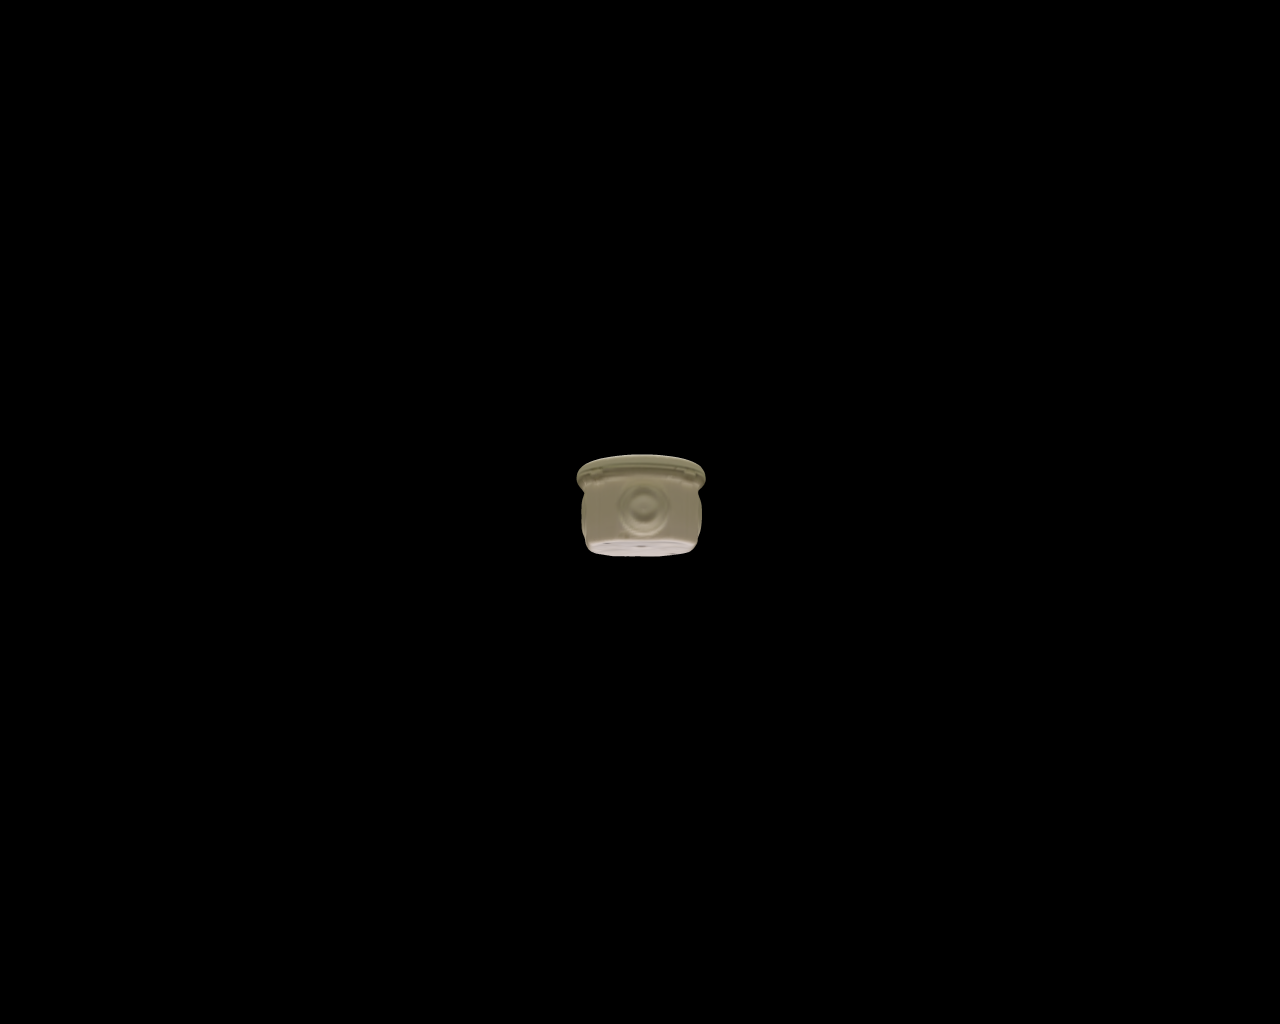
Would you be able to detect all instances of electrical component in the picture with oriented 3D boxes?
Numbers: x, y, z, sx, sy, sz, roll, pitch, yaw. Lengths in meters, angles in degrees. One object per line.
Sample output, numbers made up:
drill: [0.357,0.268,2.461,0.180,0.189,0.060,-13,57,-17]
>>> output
electrical component: [0.001,-0.003,0.650,0.080,0.051,0.080,0,-11,0]
